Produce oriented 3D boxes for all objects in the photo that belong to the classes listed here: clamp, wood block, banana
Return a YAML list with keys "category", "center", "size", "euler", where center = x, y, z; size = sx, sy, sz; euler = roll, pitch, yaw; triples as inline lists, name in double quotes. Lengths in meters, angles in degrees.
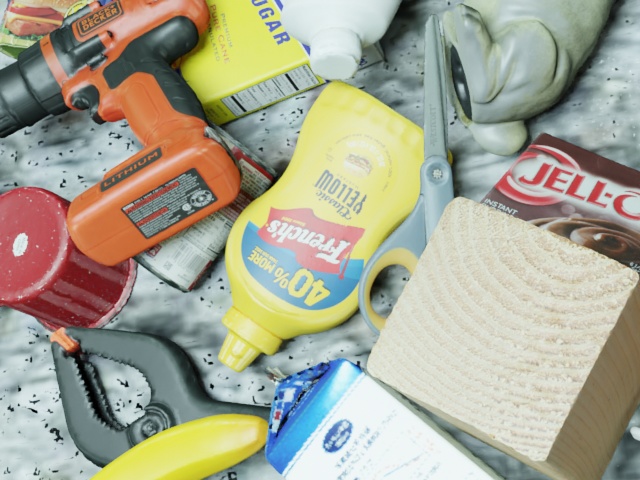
- category: "clamp"
  center: [-0.105, 0.135, 0.690]
  size: [0.210, 0.036, 0.164]
  euler: [32, 86, 22]
- category: "wood block"
  center: [0.107, 0.063, 0.541]
  size: [0.090, 0.206, 0.091]
  euler: [25, 83, 24]
- category: "banana"
  center: [-0.114, 0.161, 0.640]
  size: [0.198, 0.037, 0.070]
  euler: [-42, 45, 1]

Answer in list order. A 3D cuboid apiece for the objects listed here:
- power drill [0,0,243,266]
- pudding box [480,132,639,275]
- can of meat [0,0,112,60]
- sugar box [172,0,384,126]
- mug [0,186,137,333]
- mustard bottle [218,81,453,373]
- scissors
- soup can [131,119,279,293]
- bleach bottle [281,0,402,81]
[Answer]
- category: "power drill"
  center: [-0.139, -0.075, 0.682]
  size: [0.184, 0.057, 0.188]
  euler: [-29, 53, 6]
- category: "pudding box"
  center: [0.154, -0.008, 0.619]
  size: [0.114, 0.039, 0.089]
  euler: [28, 54, 23]
- category: "can of meat"
  center: [-0.187, -0.173, 0.804]
  size: [0.102, 0.057, 0.084]
  euler: [10, 80, 23]
- category: "sugar box"
  center: [-0.052, -0.139, 0.750]
  size: [0.176, 0.048, 0.093]
  euler: [-22, 67, 14]
- category: "mug"
  center: [-0.196, 0.017, 0.734]
  size: [0.117, 0.081, 0.093]
  euler: [-21, 68, 12]
- category: "mustard bottle"
  center: [-0.005, 0.001, 0.681]
  size: [0.096, 0.058, 0.191]
  euler: [34, 88, 6]
- category: "scissors"
  center: [0.054, -0.028, 0.648]
  size: [0.096, 0.016, 0.202]
  euler: [-17, 92, -3]
- category: "soup can"
  center: [-0.084, -0.023, 0.714]
  size: [0.069, 0.068, 0.102]
  euler: [36, 89, 25]
- category: "bleach bottle"
  center: [0.005, -0.213, 0.697]
  size: [0.103, 0.068, 0.251]
  euler: [-4, 62, 11]
